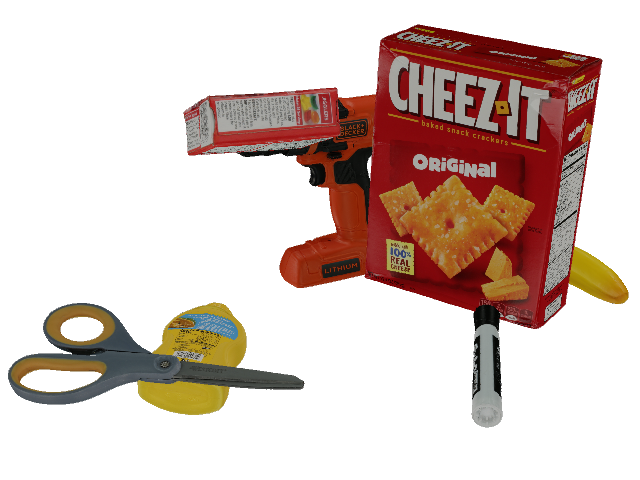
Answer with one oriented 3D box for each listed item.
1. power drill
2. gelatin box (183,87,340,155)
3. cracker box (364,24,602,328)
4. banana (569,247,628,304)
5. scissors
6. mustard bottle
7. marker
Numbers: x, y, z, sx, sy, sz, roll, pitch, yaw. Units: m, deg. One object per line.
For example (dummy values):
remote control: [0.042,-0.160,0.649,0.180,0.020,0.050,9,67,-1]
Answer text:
power drill: [-0.003,-0.049,1.056,0.184,0.188,0.057,-10,28,-21]
gelatin box: [-0.036,-0.068,0.616,0.073,0.030,0.089,-6,3,-16]
cracker box: [0.124,-0.051,0.863,0.164,0.214,0.072,17,29,29]
banana: [0.218,0.023,1.080,0.198,0.037,0.069,11,47,26]
scissors: [-0.115,0.076,0.749,0.201,0.016,0.096,-5,43,-2]
mustard bottle: [-0.135,0.122,1.211,0.096,0.058,0.191,7,25,6]
marker: [0.111,0.079,0.712,0.020,0.020,0.121,0,29,9]
